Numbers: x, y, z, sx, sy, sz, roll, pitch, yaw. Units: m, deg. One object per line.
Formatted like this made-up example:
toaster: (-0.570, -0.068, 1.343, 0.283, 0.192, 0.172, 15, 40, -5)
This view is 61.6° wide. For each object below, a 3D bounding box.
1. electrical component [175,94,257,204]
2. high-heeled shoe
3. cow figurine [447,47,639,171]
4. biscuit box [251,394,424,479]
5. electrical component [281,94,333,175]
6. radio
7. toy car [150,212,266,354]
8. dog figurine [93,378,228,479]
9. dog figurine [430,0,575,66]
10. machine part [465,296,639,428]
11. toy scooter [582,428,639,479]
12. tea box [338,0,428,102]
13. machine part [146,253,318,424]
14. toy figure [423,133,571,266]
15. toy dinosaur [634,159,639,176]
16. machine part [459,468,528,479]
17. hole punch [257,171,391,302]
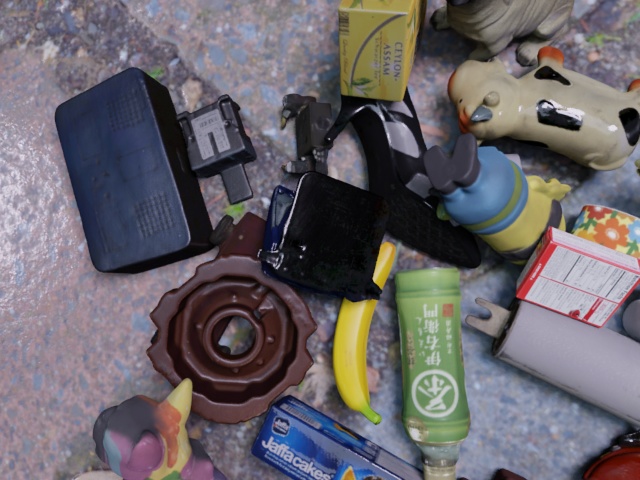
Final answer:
electrical component: (-0.119, -0.104, 0.647, 0.075, 0.047, 0.119, -17, 81, 10)
high-heeled shoe: (0.110, -0.090, 0.606, 0.248, 0.086, 0.145, 43, 61, -7)
cow figurine: (0.223, -0.129, 0.549, 0.195, 0.085, 0.127, 25, 64, 11)
biscuit box: (0.028, 0.246, 0.581, 0.203, 0.059, 0.062, 26, 91, 12)
electrical component: (-0.018, -0.119, 0.620, 0.045, 0.078, 0.102, -2, 90, -17)
radio: (-0.227, -0.077, 0.654, 0.131, 0.073, 0.229, -21, 80, 10)
toy car: (-0.116, 0.063, 0.629, 0.089, 0.053, 0.202, 29, 90, -4)
dog figurine: (-0.133, 0.243, 0.535, 0.192, 0.108, 0.219, 19, 128, 13)
dog figurine: (0.193, -0.255, 0.526, 0.172, 0.190, 0.121, -35, 80, 5)
machine part: (0.266, 0.119, 0.537, 0.243, 0.079, 0.079, 25, 90, 13)
toy scooter: (0.356, 0.236, 0.507, 0.184, 0.075, 0.135, 20, 66, 28)
tea box: (0.071, -0.233, 0.556, 0.068, 0.098, 0.170, 9, 53, 12)
machine part: (-0.092, 0.102, 0.581, 0.179, 0.056, 0.179, 0, 93, -6)
toy figure: (0.173, -0.034, 0.528, 0.082, 0.180, 0.089, 15, 85, 50)
toy dinosaur: (0.446, 0.064, 0.449, 0.131, 0.192, 0.405, -33, 79, 9)
machine part: (0.197, 0.351, 0.527, 0.201, 0.087, 0.201, 28, 90, 12)
hole punch: (-0.001, -0.002, 0.570, 0.142, 0.092, 0.115, 20, 81, -25)
